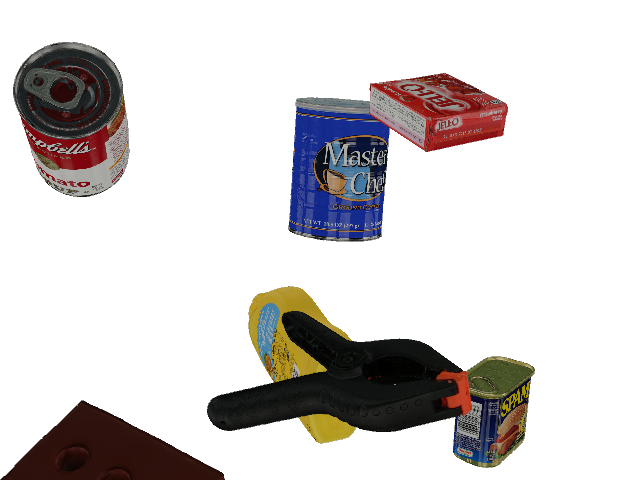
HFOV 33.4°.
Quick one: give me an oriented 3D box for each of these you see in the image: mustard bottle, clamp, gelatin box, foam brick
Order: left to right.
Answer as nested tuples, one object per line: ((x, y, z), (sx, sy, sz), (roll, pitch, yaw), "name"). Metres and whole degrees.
((-0.081, 0.113, 0.436), (0.078, 0.051, 0.052), (21, 45, 25), "foam brick")
((-0.022, 0.097, 0.980), (0.058, 0.096, 0.192), (-9, 26, -22), "mustard bottle")
((0.012, 0.096, 0.703), (0.172, 0.039, 0.120), (7, 40, 38), "clamp")
((0.091, -0.103, 0.837), (0.073, 0.030, 0.089), (-12, 30, -25), "gelatin box")

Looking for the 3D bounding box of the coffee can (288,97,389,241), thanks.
((0.020, -0.078, 1.139), (0.103, 0.140, 0.103), (4, 12, -1), "coffee can")

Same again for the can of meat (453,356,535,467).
((0.180, 0.179, 1.117), (0.058, 0.084, 0.101), (13, 19, 32), "can of meat")

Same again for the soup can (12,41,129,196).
((-0.164, -0.078, 0.715), (0.068, 0.068, 0.102), (0, -20, -7), "soup can")
